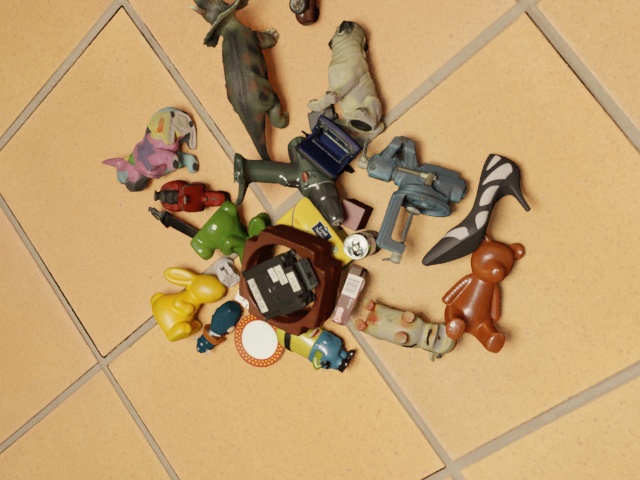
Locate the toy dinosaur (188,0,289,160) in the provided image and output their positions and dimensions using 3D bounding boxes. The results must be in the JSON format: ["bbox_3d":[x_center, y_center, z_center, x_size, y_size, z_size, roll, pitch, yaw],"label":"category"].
[{"bbox_3d":[-0.155,-0.338,1.117,0.131,0.192,0.404,-15,89,23],"label":"toy dinosaur"}]

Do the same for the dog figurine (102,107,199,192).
[{"bbox_3d":[-0.409,-0.212,1.273,0.219,0.108,0.191,-1,96,23],"label":"dog figurine"}]

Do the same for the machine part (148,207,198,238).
[{"bbox_3d":[-0.343,-0.036,1.288,0.139,0.084,0.039,28,73,7],"label":"machine part"}]

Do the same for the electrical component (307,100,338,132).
[{"bbox_3d":[0.008,-0.258,1.154,0.063,0.021,0.094,-9,92,21],"label":"electrical component"}]

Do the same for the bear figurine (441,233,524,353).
[{"bbox_3d":[0.316,0.093,1.023,0.120,0.132,0.195,22,107,-5],"label":"bear figurine"}]

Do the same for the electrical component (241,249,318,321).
[{"bbox_3d":[-0.071,0.085,1.041,0.134,0.058,0.114,-22,94,33],"label":"electrical component"}]

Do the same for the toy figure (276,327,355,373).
[{"bbox_3d":[-0.015,0.231,1.186,0.180,0.082,0.089,31,104,12],"label":"toy figure"}]

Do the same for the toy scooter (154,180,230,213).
[{"bbox_3d":[-0.311,-0.097,1.232,0.184,0.135,0.075,5,99,21],"label":"toy scooter"}]

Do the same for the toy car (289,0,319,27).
[{"bbox_3d":[-0.028,-0.544,1.101,0.053,0.089,0.202,4,96,22],"label":"toy car"}]

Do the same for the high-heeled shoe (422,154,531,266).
[{"bbox_3d":[0.275,-0.061,1.014,0.249,0.086,0.145,-29,60,3],"label":"high-heeled shoe"}]

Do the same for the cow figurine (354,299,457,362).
[{"bbox_3d":[0.183,0.187,1.093,0.195,0.127,0.085,11,77,35],"label":"cow figurine"}]

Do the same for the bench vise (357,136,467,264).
[{"bbox_3d":[0.161,-0.075,1.050,0.224,0.129,0.240,20,81,-3],"label":"bench vise"}]

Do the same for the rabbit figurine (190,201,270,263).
[{"bbox_3d":[-0.178,0.000,1.222,0.170,0.121,0.159,41,102,-7],"label":"rabbit figurine"}]

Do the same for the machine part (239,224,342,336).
[{"bbox_3d":[-0.063,0.081,1.120,0.201,0.087,0.201,20,115,25],"label":"machine part"}]

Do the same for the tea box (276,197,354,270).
[{"bbox_3d":[-0.002,-0.004,1.161,0.098,0.068,0.169,-42,80,21],"label":"tea box"}]

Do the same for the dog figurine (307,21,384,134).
[{"bbox_3d":[0.082,-0.328,1.091,0.121,0.172,0.190,5,70,54],"label":"dog figurine"}]

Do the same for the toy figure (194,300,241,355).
[{"bbox_3d":[-0.243,0.212,1.280,0.154,0.057,0.064,-53,40,22],"label":"toy figure"}]

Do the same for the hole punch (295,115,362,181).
[{"bbox_3d":[0.026,-0.195,1.091,0.142,0.116,0.092,37,115,-3],"label":"hole punch"}]

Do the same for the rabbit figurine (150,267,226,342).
[{"bbox_3d":[-0.308,0.138,1.284,0.173,0.121,0.162,-34,74,6],"label":"rabbit figurine"}]

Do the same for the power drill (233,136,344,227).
[{"bbox_3d":[-0.070,-0.117,1.090,0.207,0.085,0.232,-7,55,-11],"label":"power drill"}]
